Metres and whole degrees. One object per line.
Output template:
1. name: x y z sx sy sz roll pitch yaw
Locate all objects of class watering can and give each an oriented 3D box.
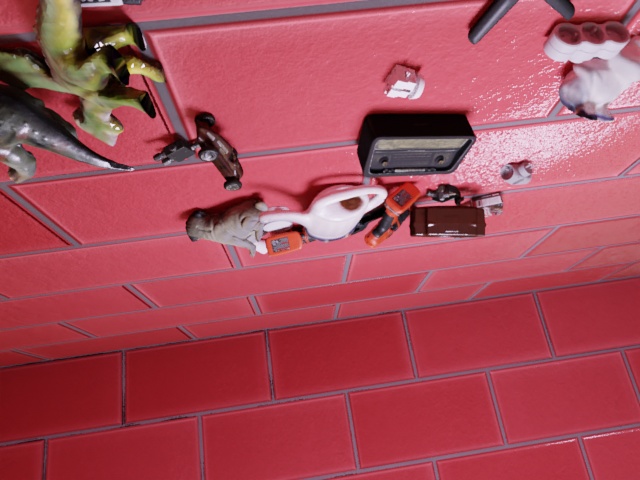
1. watering can: 0.004 -0.067 1.323 0.349 0.105 0.220 -14 161 -16

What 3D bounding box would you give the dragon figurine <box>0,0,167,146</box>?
1. dragon figurine: -0.366 -0.245 0.714 0.242 0.124 0.404 -3 161 8

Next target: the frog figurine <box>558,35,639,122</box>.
1. frog figurine: 0.532 -0.309 0.965 0.137 0.125 0.156 9 118 -20
